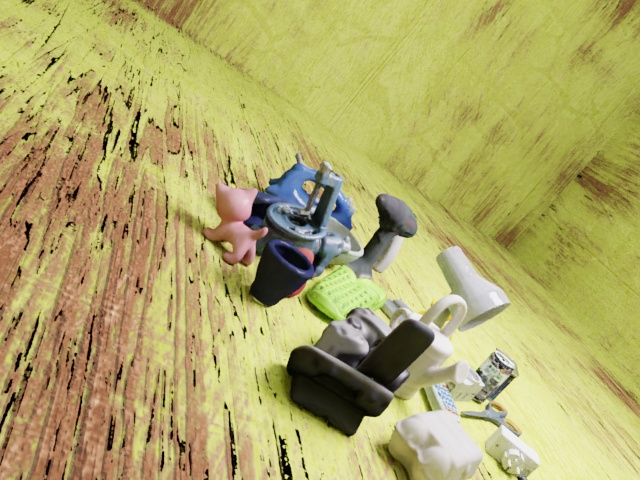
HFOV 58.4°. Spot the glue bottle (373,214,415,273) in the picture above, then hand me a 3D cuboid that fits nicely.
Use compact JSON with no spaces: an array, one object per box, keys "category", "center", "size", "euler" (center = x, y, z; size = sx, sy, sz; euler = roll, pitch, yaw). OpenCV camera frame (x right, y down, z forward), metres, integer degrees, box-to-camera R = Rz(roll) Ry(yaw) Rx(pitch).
[{"category":"glue bottle","center":[0.186,-0.001,1.479],"size":[0.037,0.173,0.078],"euler":[20,24,-45]}]

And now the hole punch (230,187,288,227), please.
[{"category":"hole punch","center":[-0.135,-0.075,1.163],"size":[0.101,0.091,0.109],"euler":[44,18,19]}]

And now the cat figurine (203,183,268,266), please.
[{"category":"cat figurine","center":[-0.143,-0.037,1.002],"size":[0.127,0.117,0.067],"euler":[45,18,21]}]

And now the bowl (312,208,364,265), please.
[{"category":"bowl","center":[0.012,0.005,1.280],"size":[0.168,0.074,0.167],"euler":[34,17,-12]}]

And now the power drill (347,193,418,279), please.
[{"category":"power drill","center":[0.139,-0.009,1.341],"size":[0.075,0.208,0.230],"euler":[46,19,26]}]

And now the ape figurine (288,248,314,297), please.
[{"category":"ape figurine","center":[-0.046,0.052,1.011],"size":[0.076,0.092,0.077],"euler":[31,18,-20]}]

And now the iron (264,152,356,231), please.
[{"category":"iron","center":[-0.001,-0.088,1.381],"size":[0.259,0.141,0.118],"euler":[35,17,-11]}]

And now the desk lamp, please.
[{"category":"desk lamp","center":[0.268,0.133,1.227],"size":[0.202,0.213,0.118],"euler":[47,19,29]}]

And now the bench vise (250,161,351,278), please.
[{"category":"bench vise","center":[-0.012,-0.044,1.110],"size":[0.208,0.219,0.121],"euler":[14,29,-53]}]

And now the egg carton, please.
[{"category":"egg carton","center":[0.169,0.304,0.830],"size":[0.151,0.069,0.107],"euler":[15,28,-52]}]

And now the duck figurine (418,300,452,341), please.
[{"category":"duck figurine","center":[0.280,0.185,1.334],"size":[0.078,0.086,0.104],"euler":[22,23,-43]}]

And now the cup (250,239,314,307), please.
[{"category":"cup","center":[-0.072,0.055,0.948],"size":[0.092,0.095,0.117],"euler":[32,18,-17]}]

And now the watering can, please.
[{"category":"watering can","center":[0.185,0.177,0.979],"size":[0.172,0.194,0.101],"euler":[45,18,23]}]

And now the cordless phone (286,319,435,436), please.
[{"category":"cordless phone","center":[0.055,0.158,0.779],"size":[0.148,0.185,0.094],"euler":[32,18,-18]}]

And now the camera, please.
[{"category":"camera","center":[0.075,0.182,0.905],"size":[0.136,0.100,0.143],"euler":[43,18,18]}]
